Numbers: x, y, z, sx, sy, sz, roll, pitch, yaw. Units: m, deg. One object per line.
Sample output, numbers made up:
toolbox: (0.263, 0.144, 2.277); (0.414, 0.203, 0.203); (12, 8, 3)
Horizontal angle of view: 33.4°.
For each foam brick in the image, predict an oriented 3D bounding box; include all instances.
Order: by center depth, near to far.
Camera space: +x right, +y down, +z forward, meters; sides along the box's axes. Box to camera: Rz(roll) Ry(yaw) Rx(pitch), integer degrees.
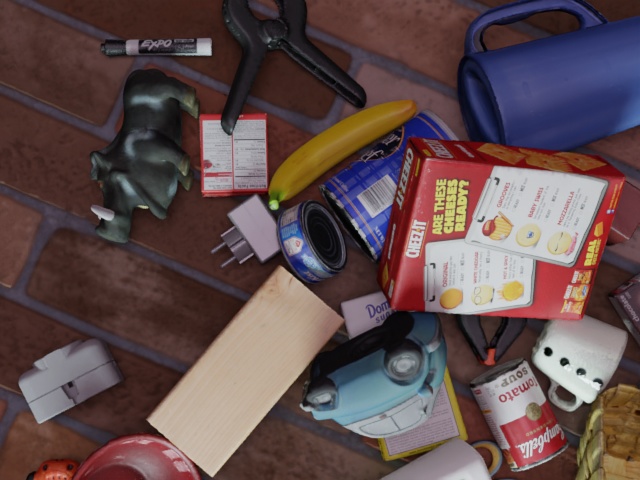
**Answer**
foam brick: (0.314, -0.031, 1.147); (0.051, 0.078, 0.053); (34, 85, 2)

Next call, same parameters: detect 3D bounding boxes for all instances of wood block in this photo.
wood block: (-0.077, 0.134, 1.113); (0.091, 0.090, 0.206); (40, 85, 1)

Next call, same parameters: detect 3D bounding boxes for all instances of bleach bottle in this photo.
bleach bottle: (0.057, 0.298, 1.065); (0.250, 0.068, 0.102); (-26, 111, -16)

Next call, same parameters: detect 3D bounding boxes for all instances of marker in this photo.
marker: (-0.179, -0.211, 1.169); (0.121, 0.020, 0.020); (-1, 86, -3)

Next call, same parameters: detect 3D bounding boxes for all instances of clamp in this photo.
clamp: (0.198, 0.049, 1.157); (0.120, 0.039, 0.171); (-3, 90, 2)
clamp: (-0.041, -0.220, 1.161); (0.164, 0.036, 0.210); (-7, 78, -16)

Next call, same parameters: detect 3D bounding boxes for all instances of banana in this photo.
banana: (0.015, -0.094, 1.148); (0.197, 0.070, 0.037); (-37, 125, -12)

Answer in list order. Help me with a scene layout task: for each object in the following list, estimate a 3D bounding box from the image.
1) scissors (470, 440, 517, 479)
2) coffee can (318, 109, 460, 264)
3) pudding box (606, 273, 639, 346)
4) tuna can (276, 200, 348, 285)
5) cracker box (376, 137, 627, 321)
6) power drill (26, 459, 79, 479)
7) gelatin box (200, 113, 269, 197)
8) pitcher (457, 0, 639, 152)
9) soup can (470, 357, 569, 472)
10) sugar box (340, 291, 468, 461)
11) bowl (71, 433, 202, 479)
scissors: (0.123, 0.274, 1.148); (0.201, 0.016, 0.096); (-9, 84, -3)
coffee can: (0.084, -0.057, 1.127); (0.140, 0.103, 0.103); (-36, 88, -4)
pudding box: (0.381, 0.082, 1.161); (0.090, 0.039, 0.113); (-34, 88, -4)
tuna can: (-0.007, 0.001, 1.125); (0.034, 0.086, 0.086); (-25, 87, 27)
cracker box: (0.178, -0.010, 1.070); (0.213, 0.072, 0.164); (4, 114, -15)
power drill: (-0.339, 0.320, 1.106); (0.187, 0.057, 0.184); (1, 82, -5)
gelatin box: (-0.093, -0.092, 1.159); (0.073, 0.030, 0.089); (-2, 85, -4)
pitcher: (0.274, -0.173, 1.132); (0.242, 0.149, 0.145); (-18, 48, -7)
soup can: (0.211, 0.184, 1.132); (0.068, 0.068, 0.102); (-26, 87, -4)
sugar box: (0.088, 0.139, 1.142); (0.093, 0.048, 0.176); (-15, 83, -2)
bowl: (-0.200, 0.277, 1.095); (0.161, 0.055, 0.162); (3, 85, -35)
